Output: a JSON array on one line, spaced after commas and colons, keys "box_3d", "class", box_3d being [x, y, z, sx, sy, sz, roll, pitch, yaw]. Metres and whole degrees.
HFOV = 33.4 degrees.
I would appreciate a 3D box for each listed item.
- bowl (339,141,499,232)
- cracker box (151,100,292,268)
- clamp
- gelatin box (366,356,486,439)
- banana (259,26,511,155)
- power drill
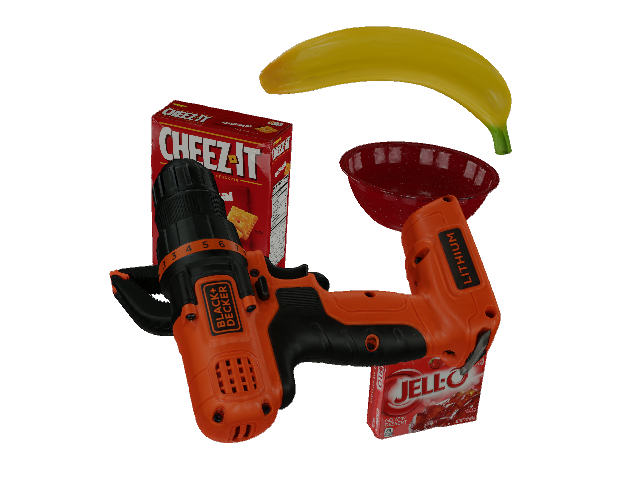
[{"box_3d": [0.098, -0.049, 1.083, 0.162, 0.055, 0.162, 4, 24, -2], "class": "bowl"}, {"box_3d": [-0.126, -0.052, 1.332, 0.164, 0.214, 0.072, 13, 29, 16], "class": "cracker box"}, {"box_3d": [-0.112, 0.070, 1.020, 0.210, 0.036, 0.164, 9, 38, 13], "class": "clamp"}, {"box_3d": [0.082, 0.111, 0.830, 0.089, 0.073, 0.030, -7, 29, -20], "class": "gelatin box"}, {"box_3d": [0.058, -0.114, 0.743, 0.197, 0.069, 0.037, 13, -1, -17], "class": "banana"}, {"box_3d": [-0.001, 0.021, 0.635, 0.187, 0.184, 0.057, -8, -31, -15], "class": "power drill"}]
